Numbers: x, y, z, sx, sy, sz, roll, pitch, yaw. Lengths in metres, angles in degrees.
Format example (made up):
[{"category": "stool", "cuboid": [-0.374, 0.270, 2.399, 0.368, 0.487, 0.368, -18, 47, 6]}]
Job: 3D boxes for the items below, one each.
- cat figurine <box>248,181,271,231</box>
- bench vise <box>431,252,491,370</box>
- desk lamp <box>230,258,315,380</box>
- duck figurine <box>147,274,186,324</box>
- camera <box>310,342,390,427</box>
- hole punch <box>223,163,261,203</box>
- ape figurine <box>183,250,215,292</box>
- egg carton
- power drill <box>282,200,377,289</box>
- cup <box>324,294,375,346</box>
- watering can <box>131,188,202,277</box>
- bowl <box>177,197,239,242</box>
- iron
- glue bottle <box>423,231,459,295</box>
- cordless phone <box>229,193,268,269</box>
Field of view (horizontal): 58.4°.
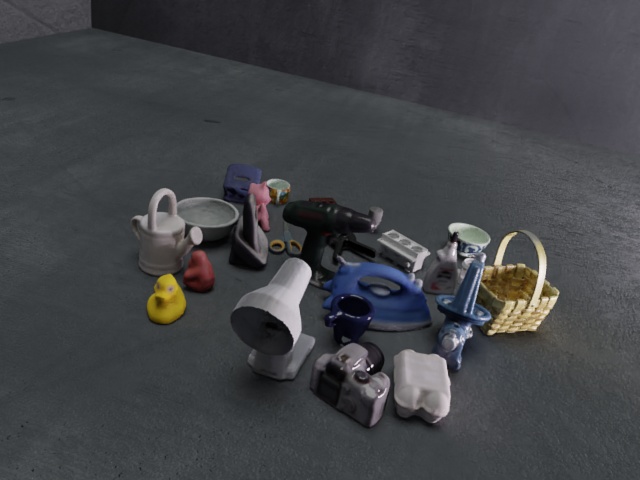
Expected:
[{"category": "cat figurine", "cuboid": [-0.166, -0.104, 1.578, 0.067, 0.118, 0.127, 4, 29, -13]}, {"category": "bench vise", "cuboid": [0.304, 0.146, 1.181, 0.121, 0.220, 0.207, 11, 28, 0]}, {"category": "desk lamp", "cuboid": [-0.077, 0.150, 1.048, 0.117, 0.213, 0.203, 17, 29, 12]}, {"category": "duck figurine", "cuboid": [-0.313, 0.109, 1.174, 0.077, 0.086, 0.104, 11, 28, 0]}, {"category": "camera", "cuboid": [0.075, 0.243, 1.052, 0.142, 0.101, 0.137, 27, 33, 28]}, {"category": "hole punch", "cuboid": [-0.229, -0.167, 1.700, 0.108, 0.091, 0.101, 8, 29, -4]}, {"category": "ape figurine", "cuboid": [-0.268, 0.063, 1.267, 0.076, 0.092, 0.078, 32, 35, 33]}, {"category": "egg carton", "cuboid": [0.189, 0.271, 1.073, 0.107, 0.069, 0.150, 11, 28, 0]}, {"category": "power drill", "cuboid": [0.012, 0.005, 1.349, 0.229, 0.208, 0.076, 22, 30, 20]}, {"category": "cup", "cuboid": [0.051, 0.175, 1.173, 0.118, 0.095, 0.091, -16, 38, -40]}, {"category": "watering can", "cuboid": [-0.347, -0.023, 1.289, 0.173, 0.194, 0.101, 8, 29, -4]}, {"category": "bowl", "cuboid": [-0.293, -0.043, 1.469, 0.167, 0.075, 0.167, 8, 29, -4]}, {"category": "iron", "cuboid": [0.138, 0.112, 1.268, 0.258, 0.141, 0.118, 9, 29, -4]}, {"category": "glue bottle", "cuboid": [0.308, 0.055, 1.398, 0.078, 0.173, 0.037, 5, 29, -10]}, {"category": "cordless phone", "cuboid": [-0.164, -0.039, 1.392, 0.094, 0.185, 0.147, 6, 29, -8]}]
